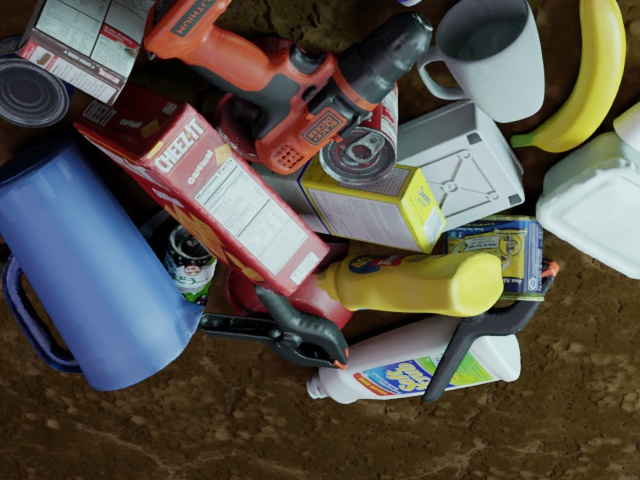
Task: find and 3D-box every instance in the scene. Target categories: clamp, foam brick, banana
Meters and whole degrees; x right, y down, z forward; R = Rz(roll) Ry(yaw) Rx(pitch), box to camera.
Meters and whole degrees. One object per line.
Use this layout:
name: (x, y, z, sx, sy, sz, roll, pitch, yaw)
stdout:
clamp: (-0.033, 0.091, 1.142, 0.171, 0.039, 0.120, 20, 146, -21)
foam brick: (-0.007, 0.001, 1.118, 0.078, 0.053, 0.051, 5, 137, 1)
clamp: (0.161, 0.080, 1.144, 0.210, 0.036, 0.164, -19, 97, 24)
banana: (0.234, -0.143, 0.955, 0.069, 0.037, 0.198, 11, 136, -6)

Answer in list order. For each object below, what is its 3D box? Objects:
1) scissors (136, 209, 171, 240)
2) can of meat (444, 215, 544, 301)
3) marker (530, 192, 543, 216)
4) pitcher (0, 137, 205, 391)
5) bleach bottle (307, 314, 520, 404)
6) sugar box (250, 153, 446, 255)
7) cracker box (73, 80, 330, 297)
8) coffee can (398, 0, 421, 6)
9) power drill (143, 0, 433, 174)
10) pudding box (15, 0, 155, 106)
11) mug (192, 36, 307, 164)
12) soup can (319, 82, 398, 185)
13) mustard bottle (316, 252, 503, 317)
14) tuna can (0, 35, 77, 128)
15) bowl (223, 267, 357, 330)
scissors: (-0.186, 0.002, 1.163, 0.202, 0.016, 0.096, -23, 139, 18)
can of meat: (0.174, 0.018, 1.078, 0.102, 0.084, 0.057, 1, 177, 24)
marker: (0.217, -0.004, 1.116, 0.020, 0.020, 0.121, 12, 136, -8)
pitcher: (-0.244, 0.026, 1.079, 0.145, 0.149, 0.243, 10, 134, 57)
bleach bottle: (0.100, 0.148, 1.258, 0.251, 0.068, 0.102, -20, 130, 27)
sugar box: (0.024, -0.041, 1.022, 0.176, 0.048, 0.093, 15, 153, 33)
cracker box: (-0.112, -0.049, 0.999, 0.213, 0.072, 0.164, 45, 169, -35)
coffee can: (0.029, -0.254, 0.809, 0.140, 0.102, 0.103, 22, 134, -17)
power drill: (-0.029, -0.153, 0.844, 0.187, 0.057, 0.185, 35, 119, -27)
pudding box: (-0.195, -0.180, 0.901, 0.090, 0.113, 0.039, 28, 135, -21)
mug: (-0.058, -0.128, 0.965, 0.117, 0.081, 0.093, -6, 135, 10)
soup can: (0.036, -0.108, 0.962, 0.068, 0.102, 0.068, 3, 137, 2)
mustard bottle: (0.075, 0.042, 1.046, 0.192, 0.096, 0.058, -1, 101, 39)
tuna can: (-0.273, -0.147, 1.001, 0.086, 0.033, 0.086, 2, 137, 2)
bowl: (-0.032, 0.074, 1.197, 0.162, 0.055, 0.162, 3, 137, 3)
